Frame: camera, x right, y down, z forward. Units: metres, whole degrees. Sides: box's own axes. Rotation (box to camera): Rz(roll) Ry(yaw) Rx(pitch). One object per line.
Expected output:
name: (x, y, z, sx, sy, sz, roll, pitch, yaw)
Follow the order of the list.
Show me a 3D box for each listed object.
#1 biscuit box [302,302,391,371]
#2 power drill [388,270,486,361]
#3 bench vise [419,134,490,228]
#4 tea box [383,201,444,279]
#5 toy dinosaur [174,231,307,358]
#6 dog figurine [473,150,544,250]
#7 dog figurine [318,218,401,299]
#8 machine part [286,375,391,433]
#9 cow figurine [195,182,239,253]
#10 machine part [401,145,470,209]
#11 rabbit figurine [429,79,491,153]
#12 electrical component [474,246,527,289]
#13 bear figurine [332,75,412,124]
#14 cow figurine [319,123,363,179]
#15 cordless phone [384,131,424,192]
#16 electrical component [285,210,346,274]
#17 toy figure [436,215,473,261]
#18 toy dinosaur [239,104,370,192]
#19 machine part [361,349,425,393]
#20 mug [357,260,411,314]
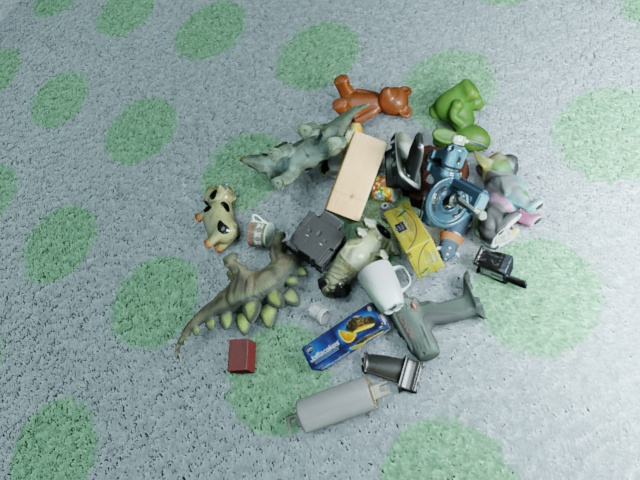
biscuit box: (0.058, 0.224, 1.228, 0.203, 0.059, 0.063, -36, 60, 13)
power drill: (0.251, 0.140, 1.208, 0.207, 0.085, 0.232, -20, 60, 4)
bench vise: (0.305, -0.114, 1.181, 0.223, 0.129, 0.241, -63, 23, 14)
tea box: (0.215, -0.003, 1.244, 0.068, 0.098, 0.170, -27, 37, 7)
toy dinosaur: (-0.177, 0.126, 1.348, 0.471, 0.105, 0.199, -30, 60, 3)
dog figurine: (0.407, -0.109, 1.258, 0.191, 0.108, 0.219, -34, 55, 5)
dog figurine: (0.087, 0.050, 1.312, 0.121, 0.172, 0.190, 52, 121, 14)
machine part: (0.037, 0.360, 1.181, 0.243, 0.079, 0.079, -22, 61, 10)
cow figurine: (-0.277, -0.075, 1.492, 0.127, 0.085, 0.195, -31, 57, 10)
machine part: (0.287, -0.158, 1.349, 0.179, 0.056, 0.179, -8, 63, 16)
rabbit figurine: (0.357, -0.293, 1.357, 0.159, 0.121, 0.170, -26, 75, 10)
electrical component: (0.406, 0.063, 1.192, 0.119, 0.074, 0.048, 19, 74, 30)
bear figurine: (0.146, -0.383, 1.465, 0.196, 0.131, 0.120, -4, 67, 24)
cow figurine: (0.060, -0.243, 1.465, 0.098, 0.068, 0.167, 7, 68, 28)
cordless phone: (0.209, -0.212, 1.261, 0.089, 0.184, 0.146, 2, 63, -2)
electrical component: (-0.003, -0.004, 1.309, 0.115, 0.058, 0.134, 32, 72, 13)
toy figure: (0.320, -0.020, 1.273, 0.064, 0.057, 0.154, 16, 77, 31)
toy dinosaur: (-0.022, -0.238, 1.394, 0.405, 0.192, 0.131, -23, 101, 22)
machine part: (0.157, 0.289, 1.195, 0.139, 0.039, 0.084, 14, 76, 23)
mug: (0.152, 0.106, 1.194, 0.110, 0.080, 0.107, -16, 59, -13)
